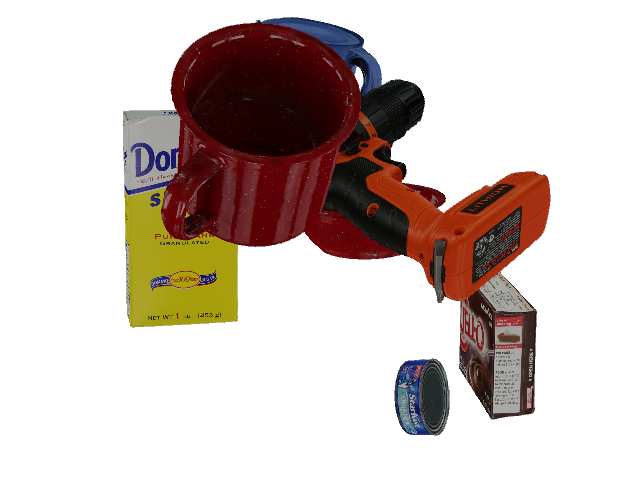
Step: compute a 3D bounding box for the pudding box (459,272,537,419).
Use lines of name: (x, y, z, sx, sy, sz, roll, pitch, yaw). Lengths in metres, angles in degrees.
pudding box: (0.142, 0.081, 0.867, 0.039, 0.090, 0.113, -4, 15, -7)

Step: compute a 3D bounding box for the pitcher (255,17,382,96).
pitcher: (-0.023, -0.147, 1.327, 0.144, 0.243, 0.149, 4, 23, -16)

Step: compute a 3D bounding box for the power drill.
power drill: (0.061, -0.043, 0.742, 0.188, 0.057, 0.184, 26, 49, 36)

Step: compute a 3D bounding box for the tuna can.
tuna can: (0.115, 0.177, 1.204, 0.034, 0.086, 0.086, -5, -2, 27)

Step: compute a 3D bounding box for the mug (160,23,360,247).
mug: (-0.038, -0.043, 0.544, 0.093, 0.117, 0.082, 33, -34, 13)

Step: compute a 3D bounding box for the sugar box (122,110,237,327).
sugar box: (-0.116, -0.019, 0.888, 0.093, 0.176, 0.048, -3, 16, -14)

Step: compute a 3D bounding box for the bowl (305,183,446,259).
bowl: (0.046, -0.019, 1.077, 0.162, 0.055, 0.162, -1, 14, 0)
